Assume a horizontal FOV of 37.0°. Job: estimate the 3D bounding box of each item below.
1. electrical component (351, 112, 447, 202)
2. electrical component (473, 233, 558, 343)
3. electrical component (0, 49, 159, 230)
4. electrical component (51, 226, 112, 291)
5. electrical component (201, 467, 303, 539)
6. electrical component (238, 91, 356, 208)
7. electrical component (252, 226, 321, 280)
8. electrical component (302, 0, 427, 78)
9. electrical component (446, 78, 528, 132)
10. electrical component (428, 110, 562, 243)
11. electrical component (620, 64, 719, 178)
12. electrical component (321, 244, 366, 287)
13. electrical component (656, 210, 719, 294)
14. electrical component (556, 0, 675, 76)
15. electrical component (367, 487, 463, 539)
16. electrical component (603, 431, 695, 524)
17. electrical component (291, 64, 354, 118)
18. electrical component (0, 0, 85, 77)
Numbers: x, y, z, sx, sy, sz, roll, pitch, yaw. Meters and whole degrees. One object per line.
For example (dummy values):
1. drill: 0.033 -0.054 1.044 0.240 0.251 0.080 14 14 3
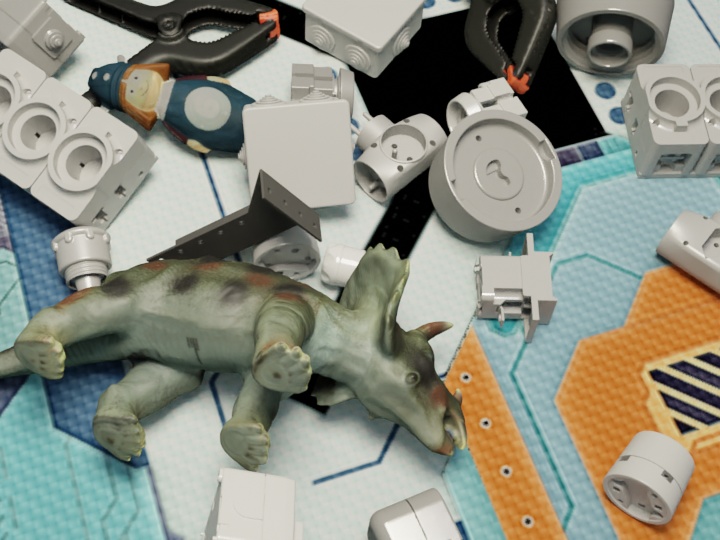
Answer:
1. electrical component: 0.024 -0.110 0.947 0.077 0.044 0.079 -39 70 -22
2. electrical component: 0.126 0.014 0.885 0.064 0.042 0.081 2 59 -1
3. electrical component: -0.261 -0.107 0.902 0.150 0.061 0.089 33 81 14
4. electrical component: -0.222 -0.001 0.869 0.048 0.048 0.062 -11 69 -10
5. electrical component: -0.077 0.192 0.743 0.061 0.096 0.061 11 39 -11
6. electrical component: -0.053 -0.099 0.910 0.100 0.099 0.048 -6 16 -7
7. electrical component: -0.063 -0.025 0.888 0.055 0.055 0.047 -6 57 -8
8. electrical component: 0.004 -0.239 1.018 0.100 0.048 0.099 31 63 13
9. electrical component: 0.112 -0.140 0.971 0.055 0.048 0.066 -18 63 -22
10. electrical component: 0.111 -0.075 0.919 0.108 0.060 0.108 5 72 -17
11. electrical component: 0.325 -0.138 0.974 0.150 0.061 0.089 -1 60 -5
12. electrical component: 0.000 0.000 0.889 0.061 0.035 0.035 13 60 1
13. electrical component: 0.307 -0.024 0.918 0.077 0.043 0.079 36 64 16
14. electrical component: 0.233 -0.222 0.993 0.108 0.108 0.060 11 66 2
15. electrical component: 0.044 0.211 0.759 0.059 0.053 0.095 -19 63 -14
16. electrical component: 0.217 0.154 0.804 0.055 0.055 0.047 33 60 14
17. electrical component: -0.034 -0.158 0.968 0.055 0.048 0.066 2 38 -5
18. electrical component: -0.298 -0.214 0.958 0.096 0.061 0.061 38 86 33
